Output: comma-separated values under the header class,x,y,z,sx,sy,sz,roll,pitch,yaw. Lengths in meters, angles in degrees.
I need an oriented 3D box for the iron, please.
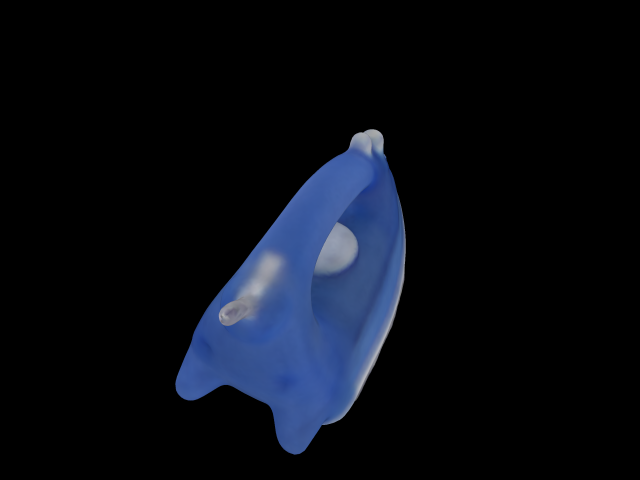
class,x,y,z,sx,sy,sz,roll,pitch,yaw
iron,0.004,0.001,0.400,0.118,0.141,0.259,21,54,16
